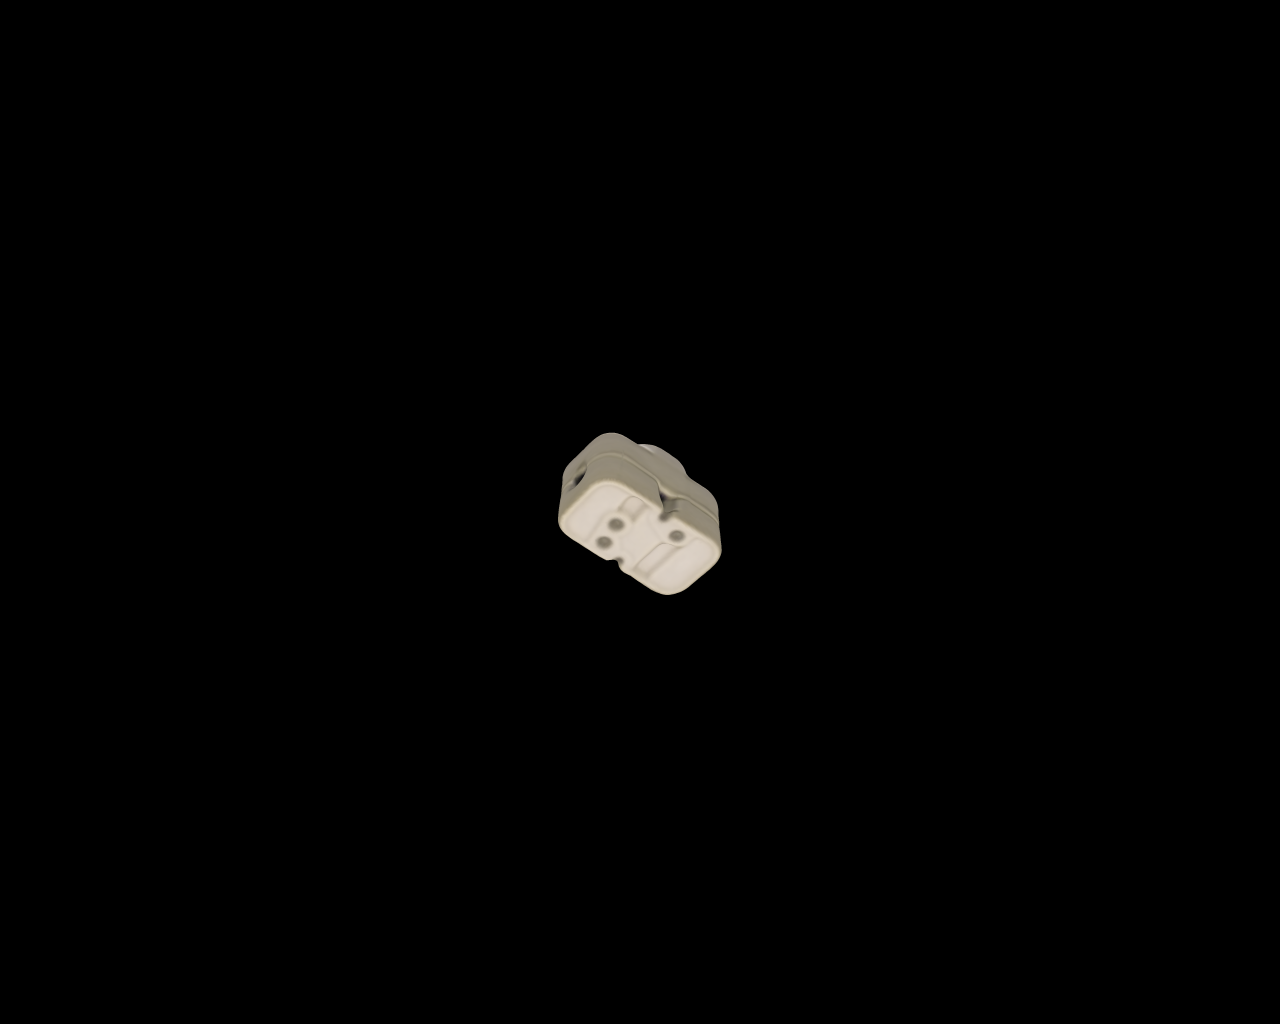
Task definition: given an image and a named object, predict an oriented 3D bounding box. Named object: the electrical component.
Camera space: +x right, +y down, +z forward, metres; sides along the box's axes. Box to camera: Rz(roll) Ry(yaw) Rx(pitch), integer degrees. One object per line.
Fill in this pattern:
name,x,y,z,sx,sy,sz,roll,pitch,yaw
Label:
electrical component,0.001,-0.003,0.650,0.095,0.059,0.053,33,-58,-24
